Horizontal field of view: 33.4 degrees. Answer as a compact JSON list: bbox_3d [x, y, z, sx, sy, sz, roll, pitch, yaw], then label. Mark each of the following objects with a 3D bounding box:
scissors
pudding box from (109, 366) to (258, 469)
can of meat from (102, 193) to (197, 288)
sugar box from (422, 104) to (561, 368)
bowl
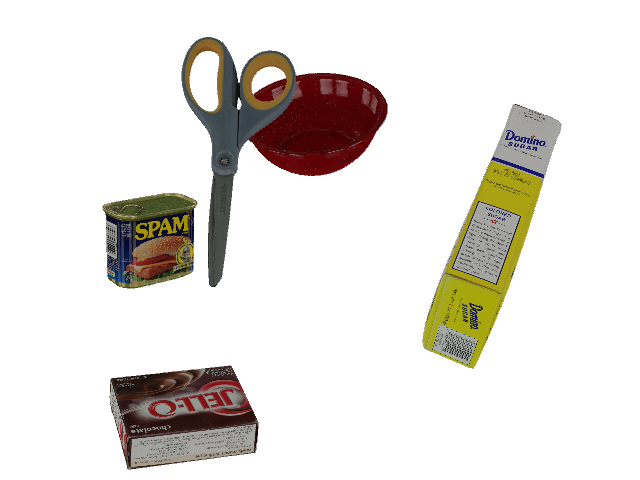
[{"bbox_3d":[-0.053,-0.066,0.792,0.096,0.202,0.016,-11,-22,-8],"label":"scissors"},{"bbox_3d":[-0.118,0.150,0.915,0.113,0.039,0.090,-6,26,-18],"label":"pudding box"},{"bbox_3d":[-0.187,0.000,1.175,0.101,0.084,0.058,-13,24,-39],"label":"can of meat"},{"bbox_3d":[0.125,-0.006,0.764,0.048,0.176,0.093,22,-37,10],"label":"sugar box"},{"bbox_3d":[-0.007,-0.118,1.161,0.162,0.055,0.162,-4,39,3],"label":"bowl"}]
